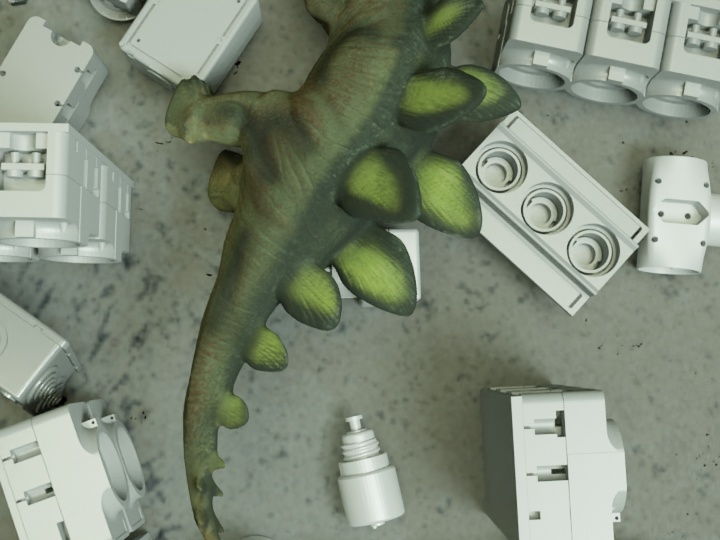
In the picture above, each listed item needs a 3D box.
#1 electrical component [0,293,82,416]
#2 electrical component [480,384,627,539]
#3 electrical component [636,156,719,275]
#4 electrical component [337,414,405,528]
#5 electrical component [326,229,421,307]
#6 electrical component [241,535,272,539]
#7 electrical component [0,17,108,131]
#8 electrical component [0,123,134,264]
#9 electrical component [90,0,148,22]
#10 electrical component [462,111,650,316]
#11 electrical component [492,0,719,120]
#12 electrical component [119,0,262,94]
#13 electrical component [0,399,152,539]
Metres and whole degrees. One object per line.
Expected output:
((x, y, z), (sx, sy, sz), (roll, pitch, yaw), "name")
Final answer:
((-0.236, 0.050, 0.703), (0.100, 0.099, 0.048), (35, 72, 2), "electrical component")
((0.117, 0.119, 0.677), (0.062, 0.150, 0.089), (-3, 85, -1), "electrical component")
((0.234, -0.036, 0.746), (0.079, 0.043, 0.077), (5, 85, -1), "electrical component")
((0.004, 0.137, 0.728), (0.040, 0.040, 0.078), (-13, 85, -2), "electrical component")
((0.000, 0.000, 0.727), (0.077, 0.065, 0.047), (-2, 85, -1), "electrical component")
((-0.071, 0.203, 0.713), (0.045, 0.055, 0.045), (0, 85, -1), "electrical component")
((-0.219, -0.117, 0.738), (0.050, 0.055, 0.089), (29, 85, 1), "electrical component")
((-0.211, -0.041, 0.666), (0.105, 0.186, 0.060), (1, 85, -1), "electrical component")
((-0.169, -0.201, 0.747), (0.066, 0.055, 0.048), (25, 85, 1), "electrical component")
((0.122, -0.038, 0.734), (0.121, 0.063, 0.078), (42, 85, 3), "electrical component")
((0.172, -0.150, 0.732), (0.150, 0.089, 0.061), (12, 85, 0), "electrical component")
((-0.111, -0.168, 0.742), (0.062, 0.061, 0.096), (33, 85, 2), "electrical component")
((-0.165, 0.179, 0.688), (0.060, 0.105, 0.186), (-20, 86, -3), "electrical component")
